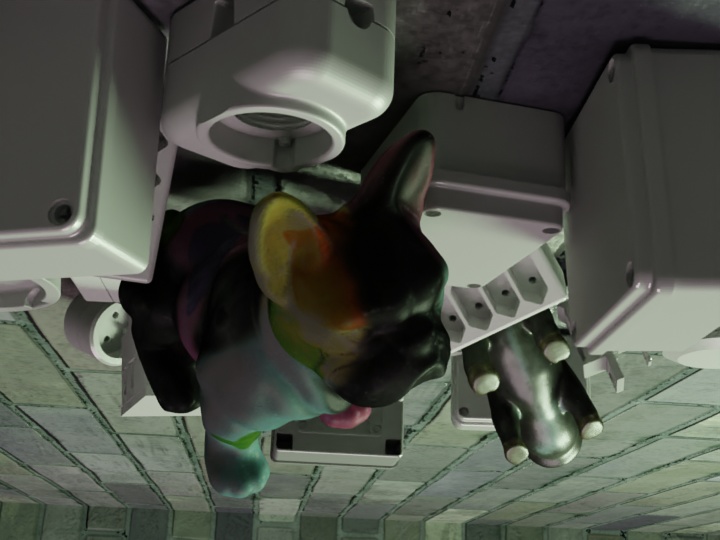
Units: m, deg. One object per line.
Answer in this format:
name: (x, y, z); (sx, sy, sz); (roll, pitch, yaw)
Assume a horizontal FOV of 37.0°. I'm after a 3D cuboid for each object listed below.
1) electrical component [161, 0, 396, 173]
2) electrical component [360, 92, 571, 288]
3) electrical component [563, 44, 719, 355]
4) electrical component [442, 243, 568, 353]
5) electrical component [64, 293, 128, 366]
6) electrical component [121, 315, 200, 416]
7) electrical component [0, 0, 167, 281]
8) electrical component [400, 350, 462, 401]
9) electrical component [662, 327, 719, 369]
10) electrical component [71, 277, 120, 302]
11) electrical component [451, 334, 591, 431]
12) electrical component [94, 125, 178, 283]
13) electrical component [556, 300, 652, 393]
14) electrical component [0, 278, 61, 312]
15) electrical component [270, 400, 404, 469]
electrical component: (-0.033, -0.077, 0.418); (0.054, 0.059, 0.095); (18, 156, -40)
electrical component: (0.048, -0.035, 0.540); (0.078, 0.057, 0.113); (7, 161, -15)
electrical component: (0.130, -0.027, 0.476); (0.056, 0.108, 0.108); (1, 162, -3)
electrical component: (0.075, 0.001, 0.647); (0.083, 0.047, 0.075); (-27, -163, 16)
electrical component: (-0.171, 0.049, 0.837); (0.074, 0.052, 0.138); (17, 177, 43)
electrical component: (-0.076, 0.059, 0.711); (0.150, 0.061, 0.089); (2, 164, -22)
electrical component: (-0.139, -0.053, 0.426); (0.109, 0.108, 0.056); (-3, 164, 15)
electrical component: (0.026, 0.066, 0.827); (0.052, 0.073, 0.138); (18, 156, -39)
electrical component: (0.251, 0.037, 0.749); (0.080, 0.051, 0.080); (2, 162, 1)
electrical component: (-0.133, -0.013, 0.645); (0.076, 0.047, 0.083); (3, 162, -2)
electrical component: (0.132, 0.094, 0.895); (0.113, 0.078, 0.057); (1, 165, 3)
electrical component: (-0.118, -0.048, 0.511); (0.047, 0.083, 0.075); (8, -161, -18)
electrical component: (0.173, 0.037, 0.733); (0.064, 0.081, 0.042); (-23, 159, 4)
electrical component: (-0.223, -0.020, 0.615); (0.108, 0.060, 0.108); (2, 162, 1)
electrical component: (-0.018, 0.108, 0.908); (0.109, 0.108, 0.056); (4, 159, -5)
